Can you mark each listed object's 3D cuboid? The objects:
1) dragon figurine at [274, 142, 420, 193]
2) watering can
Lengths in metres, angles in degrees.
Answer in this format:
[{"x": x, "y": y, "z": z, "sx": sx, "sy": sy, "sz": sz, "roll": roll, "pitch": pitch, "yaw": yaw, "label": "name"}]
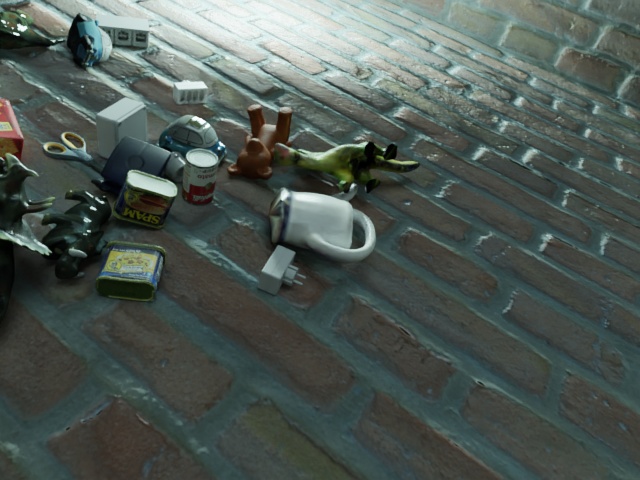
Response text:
[{"x": 0.049, "y": -0.198, "z": 1.251, "sx": 0.244, "sy": 0.121, "sz": 0.412, "roll": 21, "pitch": 17, "yaw": 35, "label": "dragon figurine"}, {"x": 0.003, "y": -0.056, "z": 1.104, "sx": 0.224, "sy": 0.102, "sz": 0.355, "roll": 11, "pitch": 28, "yaw": -8, "label": "watering can"}]
